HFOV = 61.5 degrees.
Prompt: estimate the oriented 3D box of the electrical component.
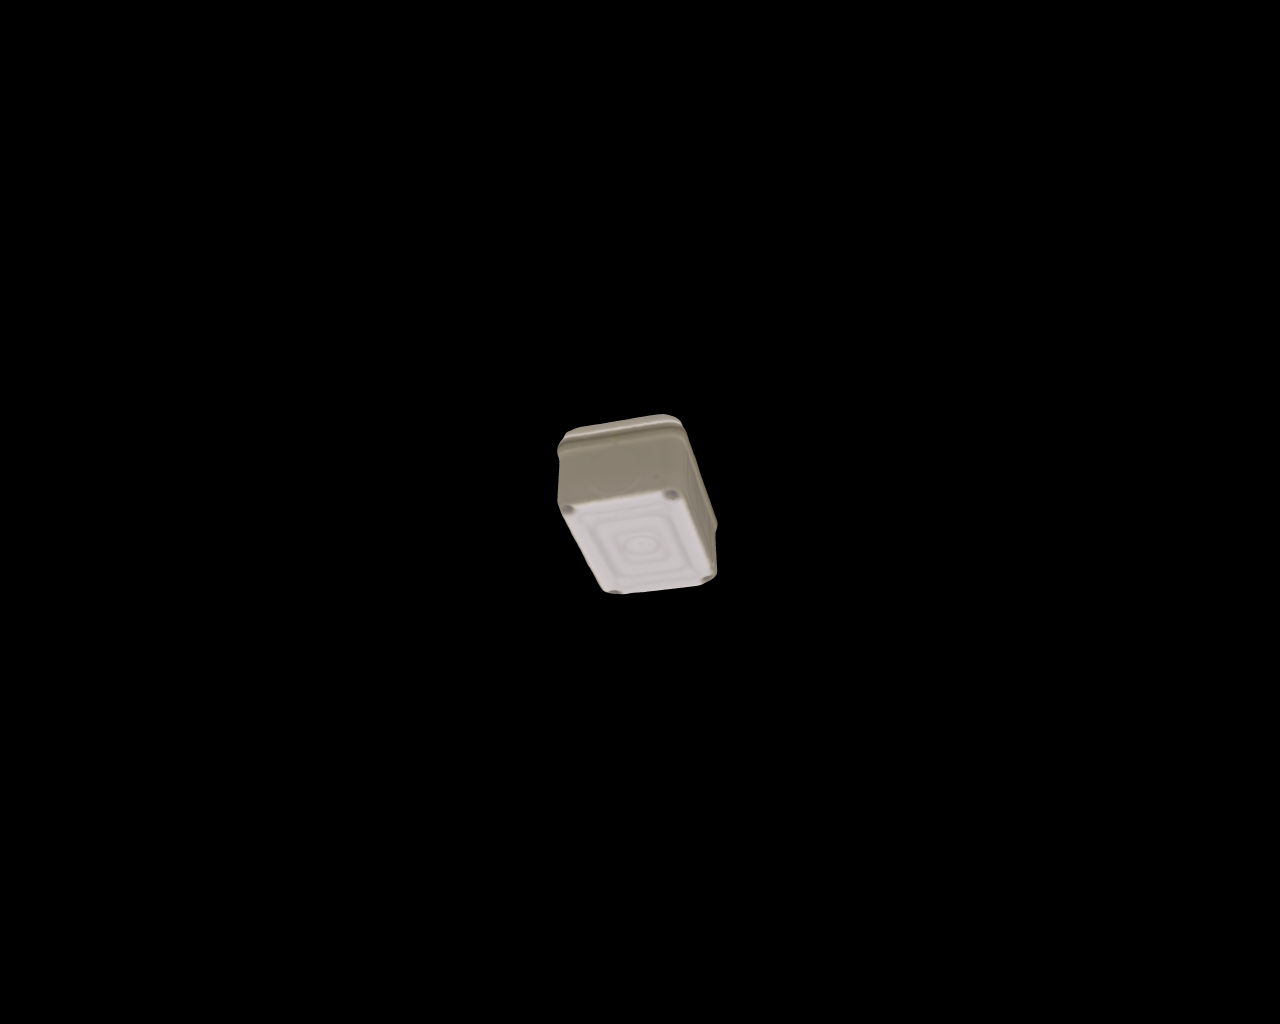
[{"bbox_3d":[0.001,-0.003,0.650,0.078,0.057,0.113,-8,-35,11],"label":"electrical component"}]
